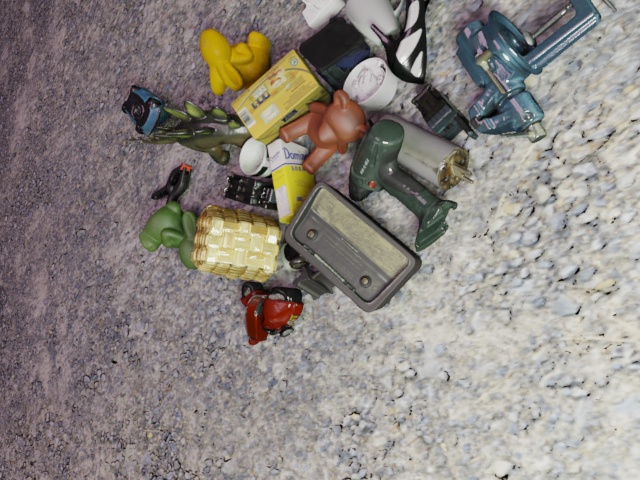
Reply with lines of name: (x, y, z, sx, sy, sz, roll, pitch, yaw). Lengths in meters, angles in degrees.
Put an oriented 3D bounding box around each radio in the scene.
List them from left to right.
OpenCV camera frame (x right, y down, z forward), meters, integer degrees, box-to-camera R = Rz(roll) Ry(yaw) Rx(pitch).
radio: (0.054, 0.014, 0.956, 0.230, 0.073, 0.131, 42, 102, 20)

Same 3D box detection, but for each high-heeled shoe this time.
high-heeled shoe: (0.204, -0.405, 0.963, 0.145, 0.086, 0.248, 44, 97, 3)

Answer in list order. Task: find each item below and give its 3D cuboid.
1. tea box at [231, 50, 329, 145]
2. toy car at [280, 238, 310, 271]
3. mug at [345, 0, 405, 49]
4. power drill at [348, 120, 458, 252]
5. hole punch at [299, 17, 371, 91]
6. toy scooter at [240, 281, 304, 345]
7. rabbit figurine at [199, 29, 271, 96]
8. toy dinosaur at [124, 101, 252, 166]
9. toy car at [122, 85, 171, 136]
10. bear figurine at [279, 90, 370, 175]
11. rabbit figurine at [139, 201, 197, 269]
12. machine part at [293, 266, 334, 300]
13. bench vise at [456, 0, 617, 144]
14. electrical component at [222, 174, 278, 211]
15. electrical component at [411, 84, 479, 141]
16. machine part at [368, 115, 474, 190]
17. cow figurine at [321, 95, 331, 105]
tea box: (-0.081, -0.283, 1.077, 0.170, 0.068, 0.098, -35, 81, 14)
toy car: (-0.002, -0.003, 1.074, 0.202, 0.056, 0.073, -32, 59, 32)
mug: (0.119, -0.430, 1.032, 0.109, 0.080, 0.107, -34, 74, 20)
power drill: (0.132, -0.082, 0.922, 0.207, 0.086, 0.231, 55, 159, 24)
hole punch: (0.038, -0.372, 1.093, 0.116, 0.092, 0.142, -37, 49, 4)
toy scooter: (-0.108, 0.160, 1.127, 0.184, 0.075, 0.135, 2, 84, 45)
rabbit figurine: (-0.214, -0.418, 1.258, 0.122, 0.173, 0.162, 2, 80, 38)
toy dinosaur: (-0.279, -0.256, 1.270, 0.472, 0.198, 0.105, -6, 76, 39)
toy car: (-0.486, -0.367, 1.536, 0.162, 0.103, 0.109, 44, 113, 26)
bear figurine: (0.013, -0.200, 1.012, 0.132, 0.120, 0.196, -38, 16, -4)
rabbit figurine: (-0.342, -0.008, 1.362, 0.170, 0.121, 0.159, 43, 105, 18)
machine part: (0.019, 0.063, 1.038, 0.139, 0.084, 0.039, -36, 33, 18)
bench vise: (0.314, -0.270, 0.796, 0.240, 0.129, 0.224, -39, 58, 38)
electrical component: (-0.125, -0.100, 1.160, 0.134, 0.115, 0.058, 18, 99, 42)
electrical component: (0.214, -0.201, 0.904, 0.048, 0.074, 0.119, -43, 59, 27)
machine part: (0.169, -0.155, 0.932, 0.243, 0.079, 0.079, 37, 107, 39)
cow figurine: (-0.056, -0.314, 1.148, 0.168, 0.098, 0.068, 19, 89, 42)
